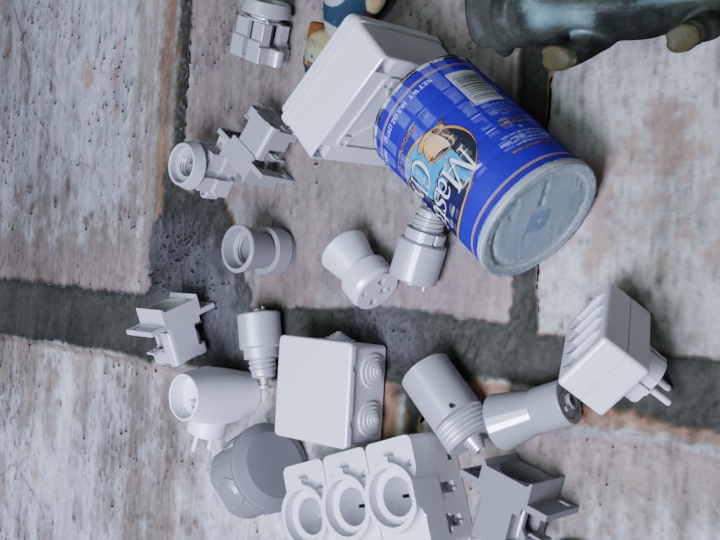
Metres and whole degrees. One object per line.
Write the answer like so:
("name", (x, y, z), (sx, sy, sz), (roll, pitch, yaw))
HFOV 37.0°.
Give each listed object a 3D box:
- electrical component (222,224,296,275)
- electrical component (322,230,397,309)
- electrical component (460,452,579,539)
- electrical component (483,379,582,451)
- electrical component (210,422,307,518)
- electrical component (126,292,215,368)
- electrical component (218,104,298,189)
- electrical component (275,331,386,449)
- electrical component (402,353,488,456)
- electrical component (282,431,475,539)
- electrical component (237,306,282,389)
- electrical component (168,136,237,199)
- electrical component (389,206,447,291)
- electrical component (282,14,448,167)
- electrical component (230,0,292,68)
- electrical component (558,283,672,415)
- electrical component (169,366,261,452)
("electrical component", (-0.093, -0.018, 0.996), (0.045, 0.055, 0.045), (-3, 86, 43))
("electrical component", (0.000, 0.000, 0.915), (0.055, 0.045, 0.045), (51, 121, 32))
("electrical component", (0.114, 0.176, 0.800), (0.081, 0.042, 0.063), (23, 105, 42))
("electrical component", (0.129, 0.104, 0.791), (0.065, 0.044, 0.044), (-24, 72, 35))
("electrical component", (-0.090, 0.181, 0.967), (0.051, 0.080, 0.080), (-32, 66, 43))
("electrical component", (-0.185, 0.060, 1.070), (0.042, 0.081, 0.063), (4, 113, 44))
("electrical component", (-0.092, -0.117, 1.010), (0.081, 0.042, 0.063), (48, 117, 33))
("electrical component", (-0.025, 0.103, 0.930), (0.100, 0.048, 0.099), (3, 90, 43))
("electrical component", (0.072, 0.110, 0.842), (0.043, 0.043, 0.081), (-53, 55, 28))
("electrical component", (0.009, 0.192, 0.884), (0.150, 0.062, 0.089), (-23, 72, 40))
("electrical component", (-0.092, 0.071, 1.000), (0.040, 0.040, 0.078), (-13, 79, 42))
("electrical component", (-0.154, -0.101, 1.058), (0.048, 0.055, 0.066), (43, 116, 36))
("electrical component", (0.051, -0.022, 0.871), (0.040, 0.040, 0.078), (26, 106, 41))
("electrical component", (0.011, -0.142, 0.869), (0.108, 0.109, 0.056), (-50, 59, 29))
("electrical component", (-0.091, -0.226, 1.013), (0.066, 0.048, 0.055), (30, 115, 40))
("electrical component", (0.181, 0.063, 0.728), (0.076, 0.083, 0.047), (37, 119, -4))
("electrical component", (-0.142, 0.135, 1.018), (0.044, 0.077, 0.079), (26, 105, 41))
